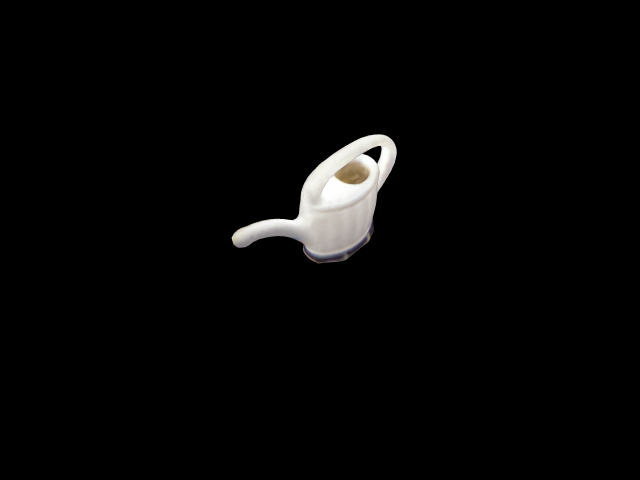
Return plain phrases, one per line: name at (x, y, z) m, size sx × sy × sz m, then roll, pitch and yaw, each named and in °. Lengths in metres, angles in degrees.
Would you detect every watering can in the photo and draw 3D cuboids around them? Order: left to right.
watering can at (0.003, -0.043, 0.850) m, size 0.352 × 0.219 × 0.105 m, roll -37°, pitch 60°, yaw -26°
